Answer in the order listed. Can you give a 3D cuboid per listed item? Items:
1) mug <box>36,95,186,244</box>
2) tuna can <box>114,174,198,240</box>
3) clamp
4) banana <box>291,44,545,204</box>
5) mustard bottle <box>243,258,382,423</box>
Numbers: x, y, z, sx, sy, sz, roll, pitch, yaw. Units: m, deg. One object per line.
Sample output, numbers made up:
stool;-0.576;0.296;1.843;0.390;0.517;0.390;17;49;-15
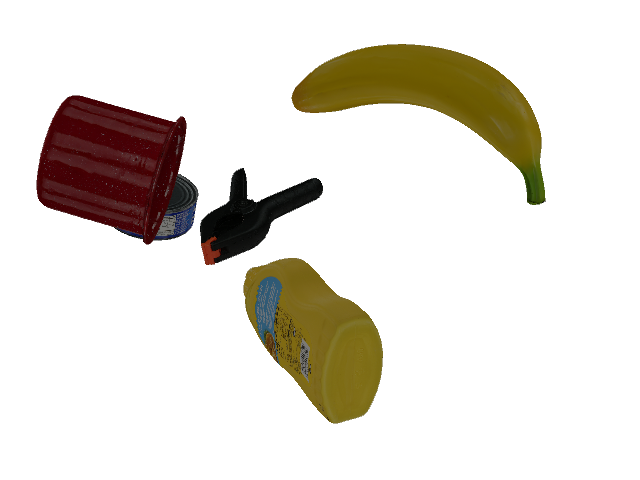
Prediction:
mug;-0.145;-0.057;0.754;0.081;0.093;0.117;16;22;-1
tuna can;-0.160;-0.035;1.010;0.086;0.034;0.086;9;30;-6
clamp;-0.073;-0.030;1.212;0.120;0.039;0.171;-1;36;25
banana;0.061;-0.087;0.661;0.198;0.070;0.037;27;8;36
mustard bottle;-0.018;0.069;0.916;0.058;0.096;0.192;-12;28;-25
